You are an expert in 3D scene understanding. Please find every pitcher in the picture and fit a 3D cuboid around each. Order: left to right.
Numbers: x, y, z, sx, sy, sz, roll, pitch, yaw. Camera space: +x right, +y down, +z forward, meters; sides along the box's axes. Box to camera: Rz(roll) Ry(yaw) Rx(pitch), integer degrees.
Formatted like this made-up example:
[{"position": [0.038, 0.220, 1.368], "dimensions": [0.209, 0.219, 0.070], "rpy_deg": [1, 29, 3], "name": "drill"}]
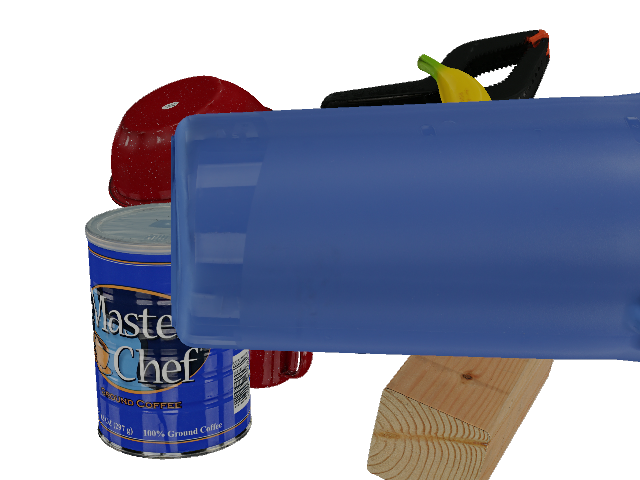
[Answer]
[{"position": [0.050, -0.012, 0.515], "dimensions": [0.242, 0.145, 0.149], "rpy_deg": [0, -7, -7], "name": "pitcher"}]

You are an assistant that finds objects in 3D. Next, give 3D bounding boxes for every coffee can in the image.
[{"position": [-0.096, 0.055, 0.691], "dimensions": [0.103, 0.140, 0.103], "rpy_deg": [0, 16, 0], "name": "coffee can"}]

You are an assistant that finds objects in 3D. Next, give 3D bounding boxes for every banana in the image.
[{"position": [0.087, -0.072, 0.735], "dimensions": [0.069, 0.037, 0.197], "rpy_deg": [10, 33, 7], "name": "banana"}]

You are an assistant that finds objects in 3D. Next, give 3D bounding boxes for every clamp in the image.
[{"position": [0.125, -0.119, 0.948], "dimensions": [0.210, 0.165, 0.036], "rpy_deg": [-27, -38, -8], "name": "clamp"}]

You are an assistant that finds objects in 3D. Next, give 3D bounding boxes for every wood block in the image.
[{"position": [0.128, 0.119, 0.895], "dimensions": [0.091, 0.090, 0.205], "rpy_deg": [21, 34, 20], "name": "wood block"}]

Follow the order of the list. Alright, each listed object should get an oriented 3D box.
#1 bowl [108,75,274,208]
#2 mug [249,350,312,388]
[{"position": [-0.116, -0.093, 0.904], "dimensions": [0.162, 0.055, 0.162], "rpy_deg": [-16, 32, 10], "name": "bowl"}, {"position": [-0.051, 0.091, 1.014], "dimensions": [0.117, 0.081, 0.093], "rpy_deg": [24, 32, 36], "name": "mug"}]
